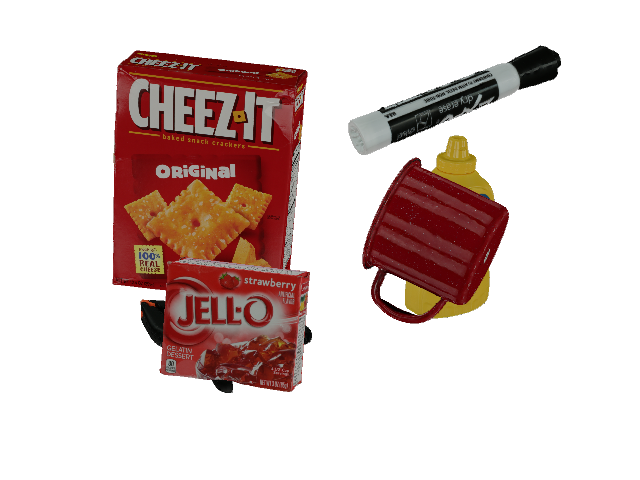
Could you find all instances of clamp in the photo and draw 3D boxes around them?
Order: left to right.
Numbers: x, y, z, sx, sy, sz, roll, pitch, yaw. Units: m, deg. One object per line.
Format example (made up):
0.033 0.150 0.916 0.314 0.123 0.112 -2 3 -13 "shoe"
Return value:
-0.137 0.115 1.259 0.210 0.036 0.164 14 24 24 "clamp"

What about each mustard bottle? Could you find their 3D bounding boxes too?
0.139 -0.017 1.128 0.096 0.192 0.058 -11 24 -27 "mustard bottle"

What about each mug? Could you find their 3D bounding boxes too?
0.083 0.007 0.796 0.081 0.117 0.093 26 -8 15 "mug"

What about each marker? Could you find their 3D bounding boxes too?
0.071 -0.073 0.547 0.121 0.020 0.020 -23 7 -16 "marker"

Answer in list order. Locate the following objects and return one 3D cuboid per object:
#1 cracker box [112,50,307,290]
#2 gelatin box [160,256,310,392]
-0.105 -0.056 0.986 0.164 0.214 0.072 7 22 4 "cracker box"
-0.054 0.052 0.670 0.089 0.073 0.030 7 6 13 "gelatin box"
